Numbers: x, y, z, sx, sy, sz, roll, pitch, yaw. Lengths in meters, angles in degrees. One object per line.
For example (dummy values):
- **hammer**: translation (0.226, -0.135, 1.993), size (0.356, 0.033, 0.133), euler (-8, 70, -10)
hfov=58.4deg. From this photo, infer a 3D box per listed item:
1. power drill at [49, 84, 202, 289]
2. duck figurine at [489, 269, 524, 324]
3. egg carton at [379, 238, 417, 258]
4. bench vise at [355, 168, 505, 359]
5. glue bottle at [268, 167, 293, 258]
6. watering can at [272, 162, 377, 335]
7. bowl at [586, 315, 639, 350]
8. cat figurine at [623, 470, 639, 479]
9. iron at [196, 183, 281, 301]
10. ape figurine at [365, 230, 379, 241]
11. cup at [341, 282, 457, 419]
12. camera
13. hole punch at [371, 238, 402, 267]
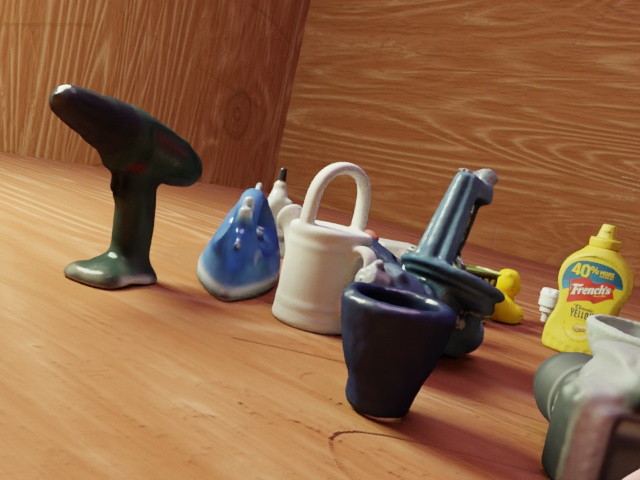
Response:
- **power drill**: translation (-0.227, -0.054, 0.664), size (0.075, 0.208, 0.230), euler (15, 7, 21)
- **duck figurine**: translation (0.314, 0.092, 0.977), size (0.077, 0.086, 0.105), euler (15, 7, 21)
- **egg carton**: translation (0.155, 0.039, 1.220), size (0.150, 0.069, 0.107), euler (10, 7, -18)
- **bench vise**: translation (0.132, 0.026, 0.604), size (0.121, 0.220, 0.208), euler (16, 7, 28)
- **glue bottle**: translation (-0.085, -0.055, 1.109), size (0.078, 0.173, 0.037), euler (11, 6, -12)
- **watering can**: translation (0.005, 0.002, 0.681), size (0.172, 0.194, 0.101), euler (16, 7, 29)
- **bowl**: translation (0.401, 0.150, 0.690), size (0.167, 0.075, 0.167), euler (12, 6, -1)
- **cat figurine**: translation (0.222, 0.129, 0.327), size (0.128, 0.118, 0.067), euler (9, 7, -28)
- **iron**: translation (-0.105, -0.009, 0.808), size (0.118, 0.141, 0.258), euler (12, 6, -5)
- **ape figurine**: translation (0.088, 0.027, 1.093), size (0.076, 0.092, 0.078), euler (12, 6, 0)
- **cup**: translation (0.047, 0.087, 0.465), size (0.092, 0.095, 0.117), euler (9, 7, -29)
- **camera**: translation (0.235, 0.128, 0.438), size (0.143, 0.101, 0.137), euler (12, 6, -2)
- **hole punch**: translation (0.113, 0.049, 0.944), size (0.101, 0.091, 0.109), euler (13, 6, 10)
